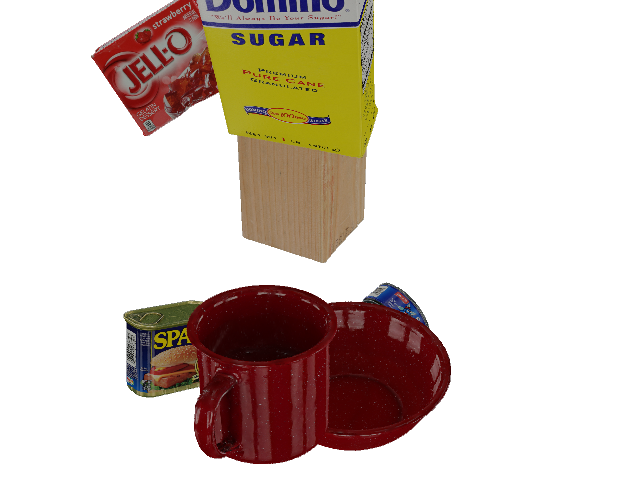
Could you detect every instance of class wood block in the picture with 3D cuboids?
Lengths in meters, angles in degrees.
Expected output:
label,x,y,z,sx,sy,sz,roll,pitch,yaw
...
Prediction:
label,x,y,z,sx,sy,sz,roll,pitch,yaw
wood block,-0.015,-0.096,0.958,0.091,0.206,0.090,18,40,23

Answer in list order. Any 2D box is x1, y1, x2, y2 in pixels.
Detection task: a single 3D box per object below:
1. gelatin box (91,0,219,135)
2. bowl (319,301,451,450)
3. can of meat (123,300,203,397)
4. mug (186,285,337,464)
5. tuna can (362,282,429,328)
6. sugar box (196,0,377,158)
label,x,y,z,sx,sy,sz,roll,pitch,yaw
gelatin box,-0.114,-0.132,0.798,0.089,0.073,0.030,-30,20,9
bowl,0.025,0.120,0.879,0.162,0.055,0.162,-1,35,0
can of meat,-0.164,0.119,1.173,0.101,0.084,0.058,-8,18,-36
mug,-0.041,0.091,0.663,0.093,0.081,0.117,12,30,23
tuna can,0.088,0.095,1.279,0.033,0.086,0.086,-37,17,-23
sugar box,-0.017,-0.116,0.609,0.093,0.048,0.176,10,-23,10
